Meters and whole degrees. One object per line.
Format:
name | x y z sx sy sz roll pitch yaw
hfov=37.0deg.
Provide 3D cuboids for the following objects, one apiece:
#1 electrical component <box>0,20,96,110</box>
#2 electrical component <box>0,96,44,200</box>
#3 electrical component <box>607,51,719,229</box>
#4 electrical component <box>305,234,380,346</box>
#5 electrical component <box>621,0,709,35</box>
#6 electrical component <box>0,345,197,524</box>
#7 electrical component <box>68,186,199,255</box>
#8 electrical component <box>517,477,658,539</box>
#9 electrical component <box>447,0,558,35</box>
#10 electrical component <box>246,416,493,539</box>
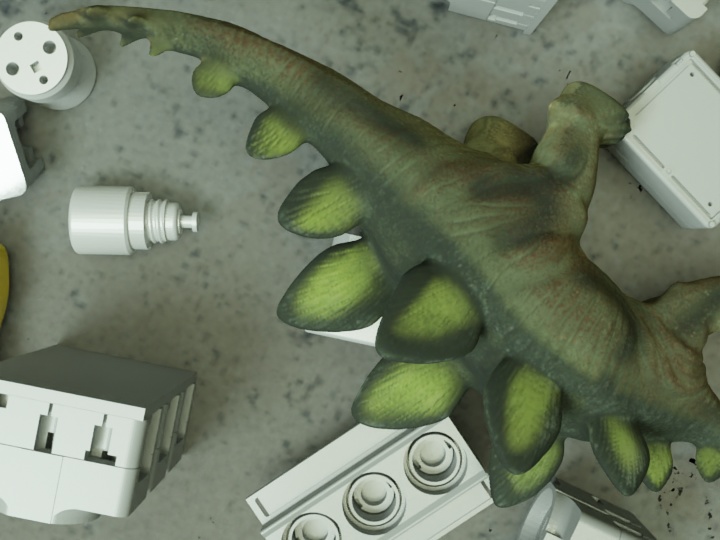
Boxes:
electrical component | -0.181 -0.117 0.619 0.045 0.055 0.045 0 92 1
electrical component | -0.236 -0.062 0.615 0.089 0.055 0.050 -12 110 1
electrical component | 0.191 -0.067 0.614 0.062 0.061 0.096 -44 91 2
electrical component | 0.000 0.000 0.616 0.047 0.065 0.076 12 92 0
electrical component | 0.167 -0.184 0.613 0.089 0.055 0.050 43 92 -1
electrical component | -0.148 0.085 0.578 0.089 0.150 0.061 11 91 0
electrical component | -0.134 -0.029 0.629 0.078 0.040 0.040 1 92 0
electrical component | 0.105 0.202 0.609 0.062 0.089 0.150 25 92 0
electrical component | 0.085 -0.195 0.548 0.060 0.186 0.105 15 92 0
electrical component | 0.008 0.128 0.621 0.121 0.063 0.078 -34 92 1
